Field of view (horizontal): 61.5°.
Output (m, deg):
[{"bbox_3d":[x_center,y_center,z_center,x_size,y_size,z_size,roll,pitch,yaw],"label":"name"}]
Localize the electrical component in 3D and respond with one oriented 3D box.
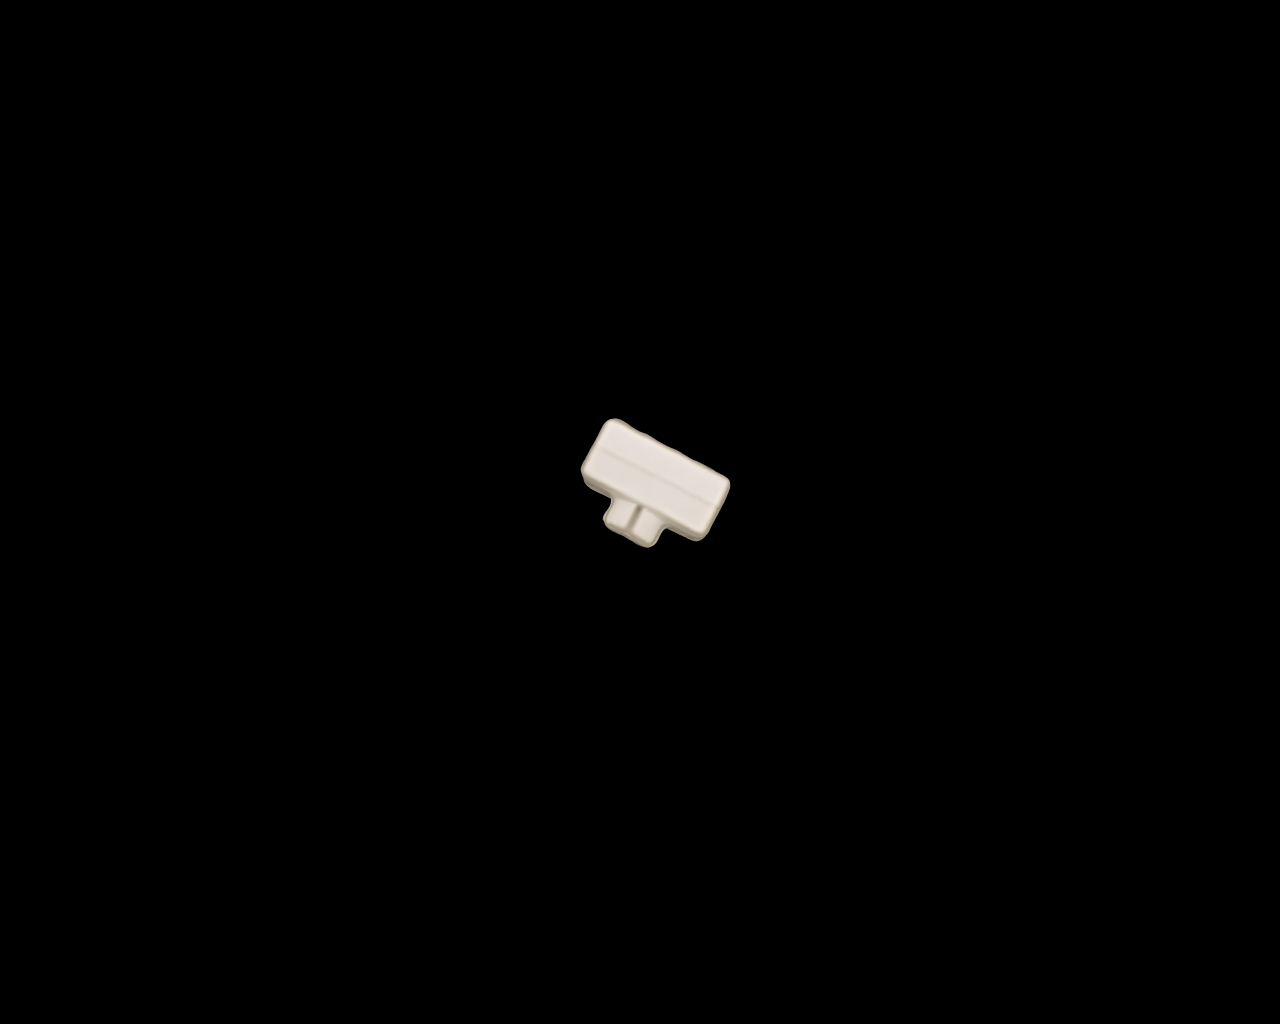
[{"bbox_3d":[0.001,-0.003,0.650,0.083,0.076,0.047,28,-7,4],"label":"electrical component"}]
